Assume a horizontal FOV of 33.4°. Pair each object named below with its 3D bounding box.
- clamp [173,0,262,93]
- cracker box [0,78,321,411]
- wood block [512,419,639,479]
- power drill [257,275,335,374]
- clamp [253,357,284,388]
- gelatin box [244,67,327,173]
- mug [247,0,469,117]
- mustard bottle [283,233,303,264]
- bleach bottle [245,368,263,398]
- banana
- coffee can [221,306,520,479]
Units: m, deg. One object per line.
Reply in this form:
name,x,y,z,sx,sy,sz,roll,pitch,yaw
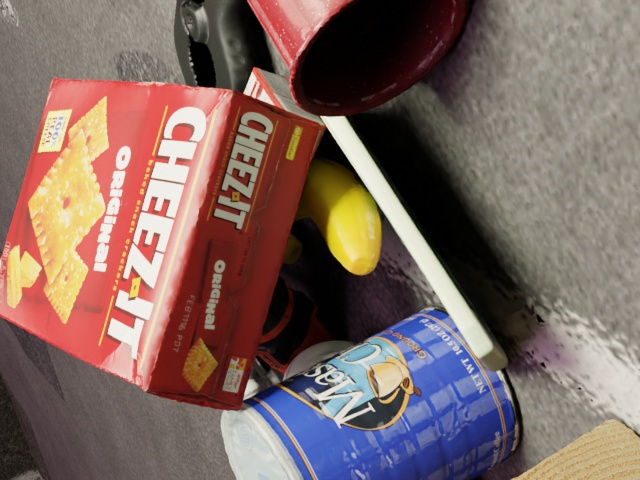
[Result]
clamp,-0.065,-0.149,0.696,0.165,0.036,0.210,37,140,49
cracker box,-0.109,-0.008,0.634,0.214,0.072,0.164,13,87,51
wood block,0.137,0.204,0.539,0.091,0.090,0.206,43,149,42
power drill,-0.093,0.034,0.761,0.188,0.057,0.184,19,161,32
clamp,-0.026,0.118,0.866,0.171,0.039,0.120,60,151,9
gelatin box,-0.032,-0.057,0.659,0.073,0.030,0.089,-67,25,20
mug,0.015,-0.116,0.514,0.081,0.093,0.117,60,-167,25
mustard bottle,-0.092,-0.033,0.799,0.192,0.058,0.096,29,138,25
bleach bottle,-0.131,0.059,1.002,0.251,0.068,0.103,53,159,21
banana,-0.003,-0.018,0.661,0.198,0.037,0.069,-175,95,-68
coffee can,0.028,0.113,0.616,0.103,0.140,0.103,47,151,37
